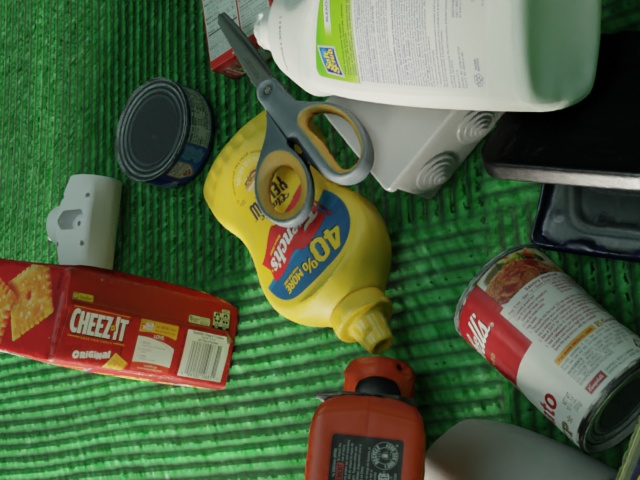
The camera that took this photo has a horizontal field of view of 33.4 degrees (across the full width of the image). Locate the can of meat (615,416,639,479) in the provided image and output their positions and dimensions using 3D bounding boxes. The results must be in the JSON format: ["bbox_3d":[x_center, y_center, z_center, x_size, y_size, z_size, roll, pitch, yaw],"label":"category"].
[{"bbox_3d":[0.195,0.122,0.511,0.084,0.057,0.102,26,97,53],"label":"can of meat"}]

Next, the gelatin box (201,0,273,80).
[{"bbox_3d":[-0.055,-0.180,0.825,0.073,0.030,0.089,-24,66,36],"label":"gelatin box"}]

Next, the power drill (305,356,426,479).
[{"bbox_3d":[0.024,0.154,0.587,0.057,0.187,0.184,3,82,3],"label":"power drill"}]

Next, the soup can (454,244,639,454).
[{"bbox_3d":[0.132,0.058,0.583,0.102,0.068,0.068,45,110,37],"label":"soup can"}]

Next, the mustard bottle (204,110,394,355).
[{"bbox_3d":[-0.005,0.001,0.721,0.096,0.058,0.192,-46,55,17],"label":"mustard bottle"}]

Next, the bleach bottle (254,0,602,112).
[{"bbox_3d":[0.043,-0.130,0.620,0.251,0.067,0.102,15,112,51],"label":"bleach bottle"}]

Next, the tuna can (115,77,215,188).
[{"bbox_3d":[-0.125,-0.085,0.861,0.086,0.033,0.086,-11,74,39],"label":"tuna can"}]

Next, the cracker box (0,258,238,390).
[{"bbox_3d":[-0.193,0.055,0.801,0.214,0.163,0.072,6,82,41],"label":"cracker box"}]

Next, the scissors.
[{"bbox_3d":[-0.040,-0.081,0.727,0.202,0.016,0.096,40,98,40],"label":"scissors"}]
